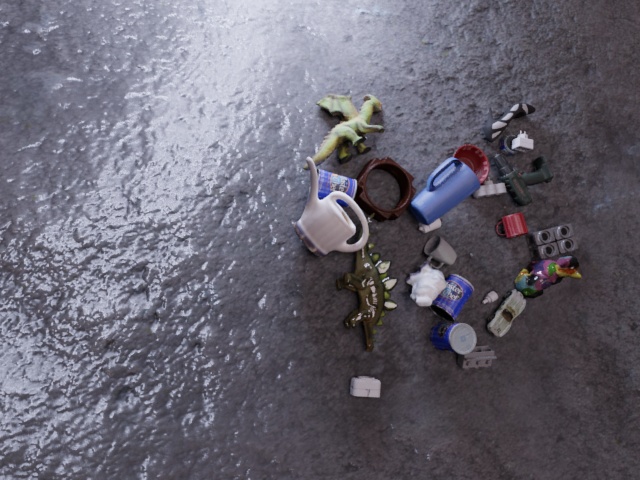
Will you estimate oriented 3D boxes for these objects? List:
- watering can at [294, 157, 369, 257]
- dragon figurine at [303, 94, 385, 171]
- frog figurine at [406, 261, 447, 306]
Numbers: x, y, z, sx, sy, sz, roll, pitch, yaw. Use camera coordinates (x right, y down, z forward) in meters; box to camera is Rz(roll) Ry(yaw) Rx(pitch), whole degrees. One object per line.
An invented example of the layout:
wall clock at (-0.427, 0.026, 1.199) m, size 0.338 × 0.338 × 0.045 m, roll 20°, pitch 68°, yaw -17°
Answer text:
watering can at (0.005, -0.086, 1.708) m, size 0.223 × 0.105 × 0.346 m, roll -38°, pitch 97°, yaw 13°
dragon figurine at (0.071, -0.414, 1.851) m, size 0.413 × 0.120 × 0.246 m, roll -24°, pitch 71°, yaw -21°
frog figurine at (0.376, 0.174, 1.787) m, size 0.137 × 0.163 × 0.120 m, roll -27°, pitch 124°, yaw 13°
